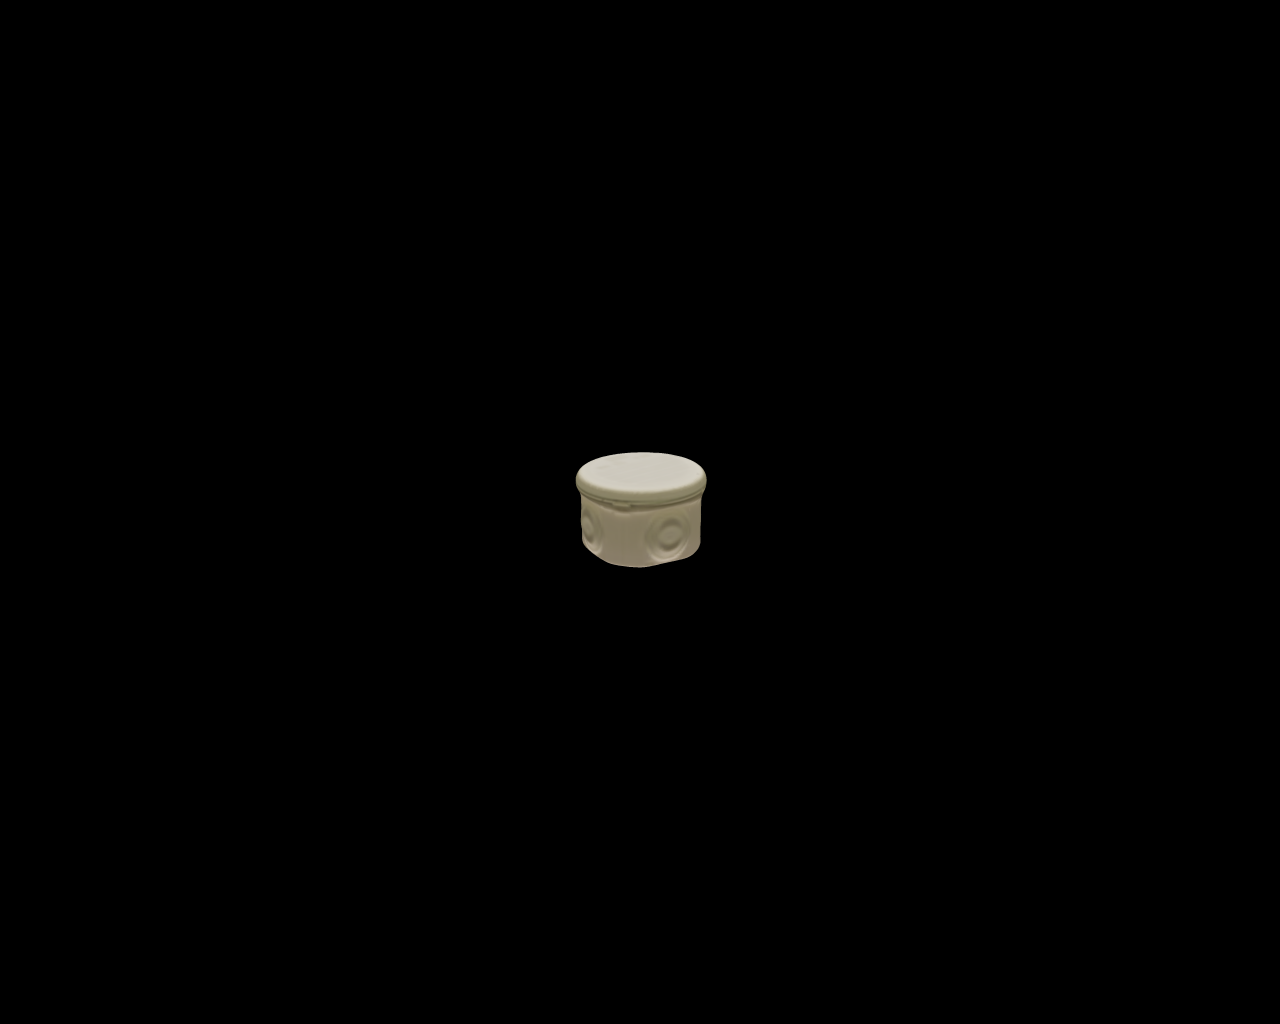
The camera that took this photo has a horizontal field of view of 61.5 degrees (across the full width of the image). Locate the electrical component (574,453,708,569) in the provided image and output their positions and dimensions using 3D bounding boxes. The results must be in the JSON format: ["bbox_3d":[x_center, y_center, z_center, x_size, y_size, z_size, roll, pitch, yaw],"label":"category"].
[{"bbox_3d":[0.001,-0.003,0.650,0.080,0.050,0.080,0,20,0],"label":"electrical component"}]
